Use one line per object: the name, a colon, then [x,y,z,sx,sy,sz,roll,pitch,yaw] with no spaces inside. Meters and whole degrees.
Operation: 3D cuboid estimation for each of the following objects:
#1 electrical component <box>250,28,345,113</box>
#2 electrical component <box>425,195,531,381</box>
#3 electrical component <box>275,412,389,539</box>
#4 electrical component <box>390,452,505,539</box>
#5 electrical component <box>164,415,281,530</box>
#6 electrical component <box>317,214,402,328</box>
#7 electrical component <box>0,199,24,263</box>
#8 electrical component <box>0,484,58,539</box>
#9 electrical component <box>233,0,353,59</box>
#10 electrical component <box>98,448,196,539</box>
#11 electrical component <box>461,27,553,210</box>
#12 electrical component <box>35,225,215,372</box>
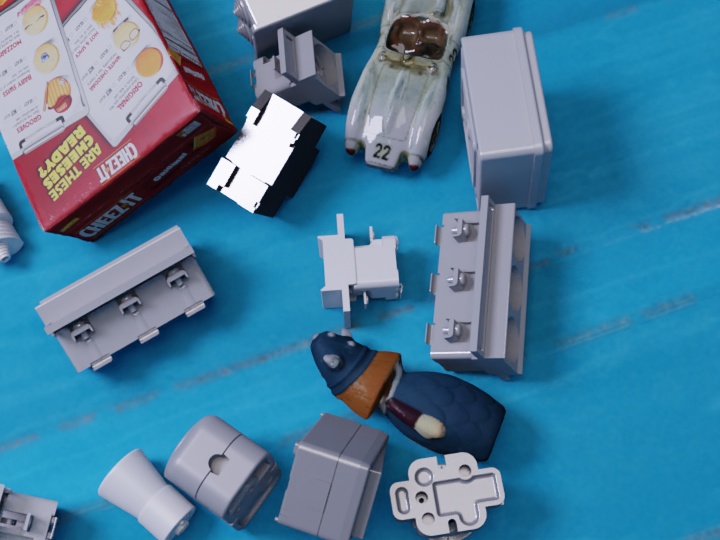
electrical component: [-0.052,-0.160,0.890,0.064,0.081,0.042,-18,65,27]
electrical component: [0.091,0.016,0.821,0.063,0.079,0.121,-3,68,25]
electrical component: [-0.013,0.146,0.767,0.061,0.096,0.061,17,101,9]
electrical component: [0.062,0.165,0.772,0.078,0.057,0.058,-9,69,-1]
electrical component: [-0.099,0.143,0.767,0.059,0.095,0.053,33,74,14]
electrical component: [0.000,0.000,0.844,0.064,0.042,0.081,-4,70,0]
electrical component: [-0.307,-0.039,0.873,0.043,0.043,0.081,-33,72,-9]
electrical component: [-0.253,0.181,0.776,0.064,0.081,0.042,17,70,-15]
electrical component: [-0.056,-0.221,0.900,0.100,0.099,0.048,-23,83,-6]
electrical component: [-0.154,0.169,0.790,0.065,0.044,0.044,39,76,10]
electrical component: [0.112,-0.115,0.846,0.056,0.108,0.108,-7,69,3]
electrical component: [-0.178,0.023,0.829,0.121,0.079,0.063,-30,100,-8]
